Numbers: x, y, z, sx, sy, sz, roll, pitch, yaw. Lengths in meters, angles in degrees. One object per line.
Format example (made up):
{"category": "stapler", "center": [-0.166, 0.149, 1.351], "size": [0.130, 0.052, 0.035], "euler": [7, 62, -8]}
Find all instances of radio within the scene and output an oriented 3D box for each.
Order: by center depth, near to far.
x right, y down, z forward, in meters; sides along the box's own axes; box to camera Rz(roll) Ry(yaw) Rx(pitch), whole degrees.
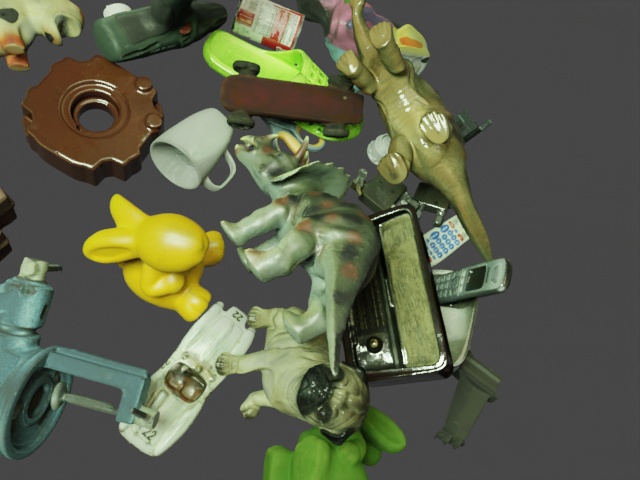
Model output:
{"category": "radio", "center": [0.090, 0.077, 0.724], "size": [0.131, 0.073, 0.229], "euler": [-15, 62, 15]}

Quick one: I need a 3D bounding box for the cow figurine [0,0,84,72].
{"category": "cow figurine", "center": [-0.419, -0.296, 0.714], "size": [0.195, 0.085, 0.127], "euler": [-4, 80, -20]}

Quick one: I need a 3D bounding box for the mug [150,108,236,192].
{"category": "mug", "center": [-0.161, -0.127, 0.749], "size": [0.109, 0.081, 0.107], "euler": [39, 57, -10]}

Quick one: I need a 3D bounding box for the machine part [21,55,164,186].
{"category": "machine part", "center": [-0.302, -0.163, 0.722], "size": [0.179, 0.056, 0.179], "euler": [6, 71, -16]}

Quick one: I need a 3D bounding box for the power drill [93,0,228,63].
{"category": "power drill", "center": [-0.182, -0.323, 0.725], "size": [0.232, 0.207, 0.086], "euler": [-36, 107, -34]}

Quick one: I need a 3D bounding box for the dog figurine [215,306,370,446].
{"category": "dog figurine", "center": [-0.001, 0.145, 0.634], "size": [0.121, 0.191, 0.172], "euler": [58, 47, -32]}

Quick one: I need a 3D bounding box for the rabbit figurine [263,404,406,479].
{"category": "rabbit figurine", "center": [0.027, 0.242, 0.673], "size": [0.159, 0.121, 0.170], "euler": [22, 51, -15]}

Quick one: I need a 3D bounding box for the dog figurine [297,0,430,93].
{"category": "dog figurine", "center": [0.066, -0.362, 0.895], "size": [0.191, 0.108, 0.219], "euler": [-13, 74, -22]}

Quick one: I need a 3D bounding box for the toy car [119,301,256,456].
{"category": "toy car", "center": [-0.158, 0.165, 0.661], "size": [0.073, 0.056, 0.202], "euler": [39, 65, -3]}

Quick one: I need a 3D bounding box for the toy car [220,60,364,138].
{"category": "toy car", "center": [-0.039, -0.195, 0.760], "size": [0.202, 0.053, 0.089], "euler": [3, 92, -13]}

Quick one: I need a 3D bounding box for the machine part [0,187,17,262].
{"category": "machine part", "center": [-0.472, -0.025, 0.599], "size": [0.201, 0.087, 0.201], "euler": [46, 62, -1]}

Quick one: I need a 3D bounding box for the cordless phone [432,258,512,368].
{"category": "cordless phone", "center": [0.194, 0.102, 0.738], "size": [0.089, 0.184, 0.146], "euler": [26, 65, -15]}

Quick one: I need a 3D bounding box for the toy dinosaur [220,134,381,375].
{"category": "toy dinosaur", "center": [-0.001, -0.003, 0.656], "size": [0.192, 0.131, 0.405], "euler": [-34, 41, -9]}

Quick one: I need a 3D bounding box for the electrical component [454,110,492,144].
{"category": "electrical component", "center": [0.222, -0.173, 0.877], "size": [0.075, 0.119, 0.048], "euler": [-38, 88, -24]}

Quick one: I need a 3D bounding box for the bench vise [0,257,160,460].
{"category": "bench vise", "center": [-0.283, 0.139, 0.580], "size": [0.241, 0.128, 0.223], "euler": [14, 75, 4]}

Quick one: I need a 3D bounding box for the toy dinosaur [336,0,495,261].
{"category": "toy dinosaur", "center": [0.150, -0.144, 0.760], "size": [0.198, 0.105, 0.471], "euler": [-22, 88, -63]}

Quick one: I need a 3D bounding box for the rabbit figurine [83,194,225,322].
{"category": "rabbit figurine", "center": [-0.185, 0.008, 0.642], "size": [0.162, 0.173, 0.122], "euler": [30, 69, -13]}

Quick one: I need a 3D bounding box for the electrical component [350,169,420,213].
{"category": "electrical component", "center": [0.098, -0.071, 0.832], "size": [0.078, 0.045, 0.102], "euler": [-40, 77, -20]}

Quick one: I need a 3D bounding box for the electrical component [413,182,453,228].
{"category": "electrical component", "center": [0.184, -0.065, 0.866], "size": [0.063, 0.021, 0.094], "euler": [17, 62, 17]}

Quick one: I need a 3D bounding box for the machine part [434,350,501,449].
{"category": "machine part", "center": [0.214, 0.236, 0.782], "size": [0.084, 0.039, 0.139], "euler": [43, 62, -8]}
